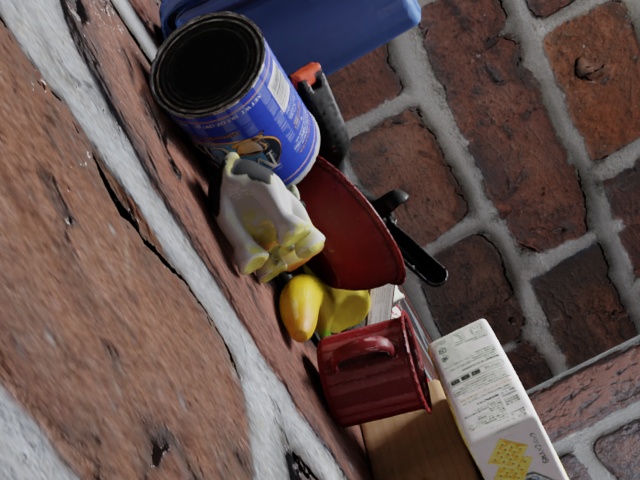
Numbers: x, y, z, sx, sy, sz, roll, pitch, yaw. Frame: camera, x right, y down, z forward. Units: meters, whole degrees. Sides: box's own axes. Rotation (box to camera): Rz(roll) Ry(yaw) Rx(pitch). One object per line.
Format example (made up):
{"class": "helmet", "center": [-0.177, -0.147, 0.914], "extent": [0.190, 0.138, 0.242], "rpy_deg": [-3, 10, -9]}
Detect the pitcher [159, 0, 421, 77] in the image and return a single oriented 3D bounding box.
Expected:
{"class": "pitcher", "center": [-0.032, -0.217, 1.059], "extent": [0.145, 0.243, 0.149], "rpy_deg": [63, 12, -8]}

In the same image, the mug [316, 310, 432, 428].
{"class": "mug", "center": [0.043, 0.111, 0.921], "extent": [0.117, 0.081, 0.093], "rpy_deg": [56, 21, -64]}

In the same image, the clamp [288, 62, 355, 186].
{"class": "clamp", "center": [0.002, -0.087, 1.050], "extent": [0.165, 0.036, 0.210], "rpy_deg": [46, -21, 23]}

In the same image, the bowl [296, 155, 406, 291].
{"class": "bowl", "center": [0.009, -0.005, 1.020], "extent": [0.162, 0.055, 0.162], "rpy_deg": [48, -15, 16]}

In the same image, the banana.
{"class": "banana", "center": [-0.009, 0.063, 0.982], "extent": [0.069, 0.037, 0.197], "rpy_deg": [64, 5, 11]}

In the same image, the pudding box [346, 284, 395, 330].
{"class": "pudding box", "center": [0.046, 0.053, 1.205], "extent": [0.090, 0.039, 0.113], "rpy_deg": [45, -39, 47]}

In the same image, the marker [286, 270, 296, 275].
{"class": "marker", "center": [-0.056, -0.020, 1.043], "extent": [0.121, 0.020, 0.020], "rpy_deg": [62, 5, -5]}

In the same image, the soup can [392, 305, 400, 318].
{"class": "soup can", "center": [0.077, 0.110, 1.415], "extent": [0.068, 0.068, 0.102], "rpy_deg": [59, 6, -29]}

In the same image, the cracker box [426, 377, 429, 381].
{"class": "cracker box", "center": [0.127, 0.235, 1.238], "extent": [0.213, 0.072, 0.164], "rpy_deg": [55, 10, -53]}

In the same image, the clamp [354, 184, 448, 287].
{"class": "clamp", "center": [0.068, -0.010, 1.123], "extent": [0.120, 0.039, 0.172], "rpy_deg": [63, -17, -20]}

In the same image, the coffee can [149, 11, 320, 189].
{"class": "coffee can", "center": [-0.070, -0.113, 0.916], "extent": [0.103, 0.103, 0.140], "rpy_deg": [66, 6, 32]}

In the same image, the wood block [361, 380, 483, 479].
{"class": "wood block", "center": [0.106, 0.227, 0.978], "extent": [0.091, 0.090, 0.206], "rpy_deg": [61, 5, -20]}

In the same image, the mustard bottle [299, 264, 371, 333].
{"class": "mustard bottle", "center": [-0.008, 0.002, 1.169], "extent": [0.096, 0.058, 0.192], "rpy_deg": [81, -15, -65]}
